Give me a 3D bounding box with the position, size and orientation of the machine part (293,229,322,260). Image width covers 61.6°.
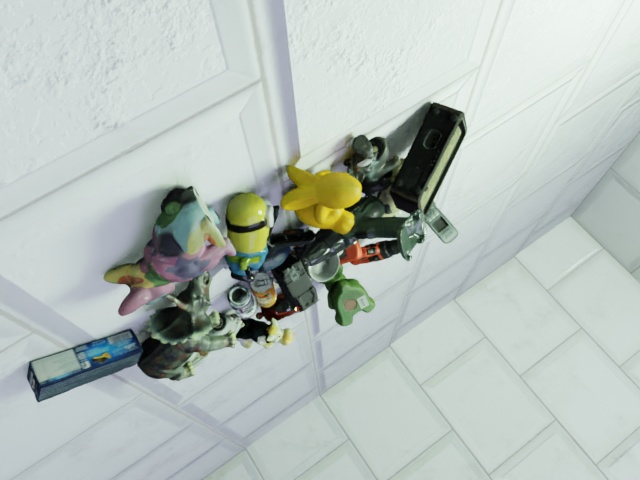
[{"bbox_3d":[-0.002,-0.004,1.177,0.139,0.039,0.084,-41,142,-38],"label":"machine part"}]

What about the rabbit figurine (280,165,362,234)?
[{"bbox_3d":[0.010,-0.090,1.001,0.162,0.122,0.173,15,171,-20],"label":"rabbit figurine"}]

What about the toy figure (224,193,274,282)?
[{"bbox_3d":[-0.136,-0.002,0.987,0.089,0.082,0.180,-21,141,-45],"label":"toy figure"}]

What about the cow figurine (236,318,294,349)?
[{"bbox_3d":[-0.153,0.234,1.387,0.168,0.068,0.098,-6,146,29],"label":"cow figurine"}]

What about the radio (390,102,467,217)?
[{"bbox_3d":[0.235,-0.170,1.152,0.229,0.073,0.131,-64,160,-4],"label":"radio"}]

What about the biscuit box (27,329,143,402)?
[{"bbox_3d":[-0.452,0.239,1.045,0.202,0.059,0.062,-15,148,-43],"label":"biscuit box"}]

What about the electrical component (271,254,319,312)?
[{"bbox_3d":[-0.067,0.090,1.239,0.058,0.114,0.134,-30,-160,-15],"label":"electrical component"}]

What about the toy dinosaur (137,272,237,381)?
[{"bbox_3d":[-0.324,0.231,1.163,0.192,0.131,0.404,8,135,-45],"label":"toy dinosaur"}]

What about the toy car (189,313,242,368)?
[{"bbox_3d":[-0.279,0.252,1.337,0.202,0.056,0.073,-38,158,3],"label":"toy car"}]

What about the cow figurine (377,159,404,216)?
[{"bbox_3d":[0.172,-0.096,1.304,0.127,0.085,0.194,-36,161,-22],"label":"cow figurine"}]

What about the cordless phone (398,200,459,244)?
[{"bbox_3d":[0.259,-0.042,1.406,0.146,0.184,0.088,-42,162,9],"label":"cordless phone"}]

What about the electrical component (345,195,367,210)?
[{"bbox_3d":[0.067,-0.075,1.244,0.078,0.045,0.102,-19,171,41],"label":"electrical component"}]

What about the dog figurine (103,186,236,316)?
[{"bbox_3d":[-0.257,0.027,0.869,0.219,0.108,0.191,-34,158,-3],"label":"dog figurine"}]

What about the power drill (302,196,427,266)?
[{"bbox_3d":[0.100,-0.007,1.103,0.232,0.207,0.085,-44,121,-38],"label":"power drill"}]

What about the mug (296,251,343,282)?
[{"bbox_3d":[-0.006,0.038,1.272,0.109,0.107,0.080,-38,117,-17],"label":"mug"}]

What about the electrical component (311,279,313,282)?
[{"bbox_3d":[-0.036,0.071,1.363,0.075,0.048,0.119,-31,158,-19],"label":"electrical component"}]

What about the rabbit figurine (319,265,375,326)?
[{"bbox_3d":[0.051,0.140,1.521,0.121,0.170,0.159,-38,117,-3],"label":"rabbit figurine"}]

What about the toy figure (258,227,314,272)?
[{"bbox_3d":[-0.078,0.014,1.174,0.154,0.058,0.064,-32,163,-31],"label":"toy figure"}]

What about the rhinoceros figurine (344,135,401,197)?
[{"bbox_3d":[0.100,-0.157,1.104,0.112,0.073,0.190,-25,159,-2],"label":"rhinoceros figurine"}]

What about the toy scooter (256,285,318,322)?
[{"bbox_3d":[-0.095,0.172,1.432,0.135,0.075,0.184,-27,176,29],"label":"toy scooter"}]
